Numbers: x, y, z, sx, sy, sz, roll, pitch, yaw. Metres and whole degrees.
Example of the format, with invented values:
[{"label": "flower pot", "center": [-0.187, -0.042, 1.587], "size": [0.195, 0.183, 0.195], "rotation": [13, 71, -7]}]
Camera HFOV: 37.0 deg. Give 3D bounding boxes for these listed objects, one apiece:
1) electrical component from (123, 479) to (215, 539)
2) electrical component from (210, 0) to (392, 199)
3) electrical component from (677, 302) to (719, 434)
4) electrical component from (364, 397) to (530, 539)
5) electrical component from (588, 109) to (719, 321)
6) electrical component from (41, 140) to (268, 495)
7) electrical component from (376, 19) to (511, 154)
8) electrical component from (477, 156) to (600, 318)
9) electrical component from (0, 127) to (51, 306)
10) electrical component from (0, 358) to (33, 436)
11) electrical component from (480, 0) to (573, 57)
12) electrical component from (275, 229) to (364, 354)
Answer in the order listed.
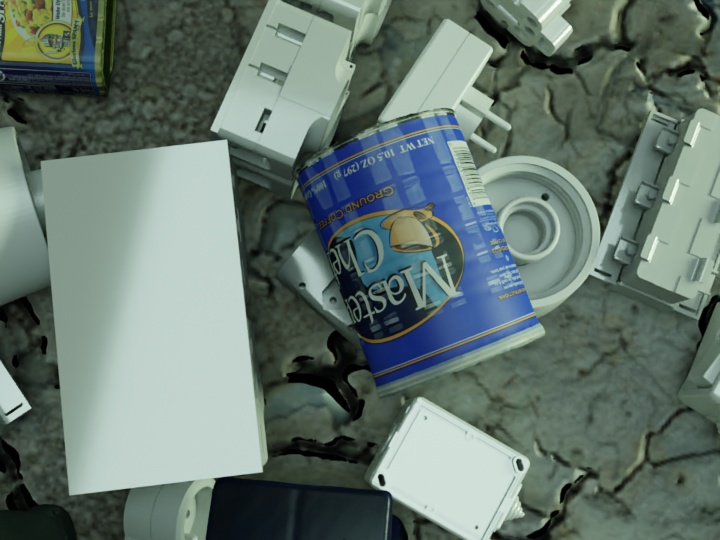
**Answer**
[{"label": "electrical component", "center": [-0.136, 0.188, 0.655], "size": [0.074, 0.052, 0.138], "rotation": [6, 81, 22]}, {"label": "electrical component", "center": [-0.026, -0.146, 0.680], "size": [0.060, 0.105, 0.186], "rotation": [23, 81, -1]}, {"label": "electrical component", "center": [0.249, 0.065, 0.694], "size": [0.061, 0.061, 0.096], "rotation": [32, 81, 1]}, {"label": "electrical component", "center": [0.058, 0.128, 0.671], "size": [0.096, 0.061, 0.061], "rotation": [30, 81, 0]}, {"label": "electrical component", "center": [0.210, -0.039, 0.705], "size": [0.079, 0.063, 0.121], "rotation": [23, 81, -1]}, {"label": "electrical component", "center": [-0.116, 0.028, 0.624], "size": [0.105, 0.060, 0.186], "rotation": [-7, 84, -1]}, {"label": "electrical component", "center": [0.063, -0.106, 0.711], "size": [0.076, 0.047, 0.083], "rotation": [33, 81, 1]}, {"label": "electrical component", "center": [0.102, -0.022, 0.696], "size": [0.108, 0.060, 0.108], "rotation": [1, 82, -4]}, {"label": "electrical component", "center": [-0.213, -0.035, 0.653], "size": [0.060, 0.108, 0.108], "rotation": [-17, 84, -12]}, {"label": "electrical component", "center": [-0.264, 0.057, 0.656], "size": [0.079, 0.063, 0.121], "rotation": [-34, 86, -8]}, {"label": "electrical component", "center": [0.120, -0.192, 0.723], "size": [0.078, 0.058, 0.057], "rotation": [44, 84, 2]}, {"label": "electrical component", "center": [0.000, 0.000, 0.694], "size": [0.077, 0.043, 0.079], "rotation": [41, 81, 2]}]
